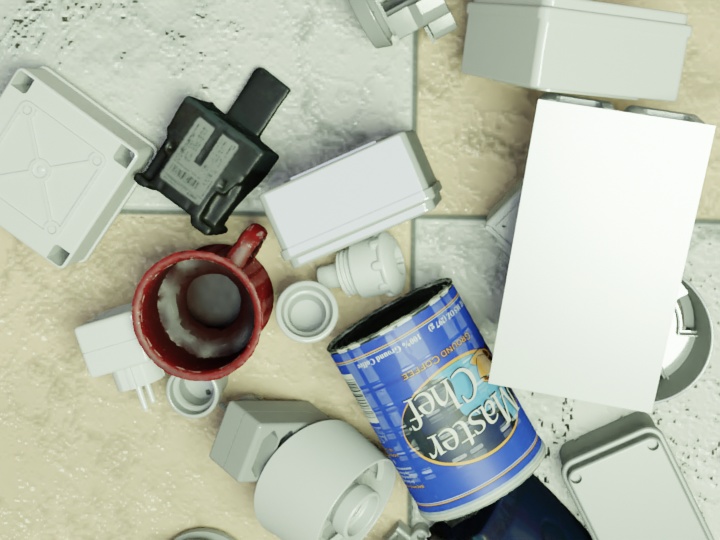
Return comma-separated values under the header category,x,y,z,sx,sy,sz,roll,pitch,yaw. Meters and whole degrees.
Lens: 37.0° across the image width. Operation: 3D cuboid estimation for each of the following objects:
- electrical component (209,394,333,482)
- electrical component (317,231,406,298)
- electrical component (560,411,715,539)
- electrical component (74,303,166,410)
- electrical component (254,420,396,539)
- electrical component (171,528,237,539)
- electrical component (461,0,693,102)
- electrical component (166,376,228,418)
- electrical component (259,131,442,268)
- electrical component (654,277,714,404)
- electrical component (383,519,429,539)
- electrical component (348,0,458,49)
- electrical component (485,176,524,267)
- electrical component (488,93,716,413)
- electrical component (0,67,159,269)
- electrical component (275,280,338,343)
category,x,y,z,sx,sy,sz,roll,pitch,yaw
electrical component,-0.075,0.118,0.803,0.076,0.083,0.047,31,104,39
electrical component,0.000,0.000,0.786,0.062,0.048,0.048,-13,98,17
electrical component,0.202,0.171,0.786,0.078,0.057,0.113,-26,96,10
electrical component,-0.169,0.066,0.804,0.047,0.065,0.076,-16,97,9
electrical component,-0.022,0.163,0.790,0.064,0.099,0.099,31,103,28
electrical component,-0.125,0.247,0.837,0.080,0.051,0.080,1,100,6
electrical component,0.137,-0.145,0.697,0.109,0.109,0.056,2,104,-21
electrical component,-0.121,0.086,0.812,0.040,0.046,0.040,1,100,6
electrical component,-0.003,-0.051,0.744,0.109,0.108,0.056,-23,94,9
electrical component,0.193,0.040,0.761,0.099,0.064,0.099,1,100,6
electrical component,0.028,0.227,0.815,0.048,0.055,0.066,40,101,-2
electrical component,0.025,-0.189,0.742,0.057,0.058,0.078,-26,113,11
electrical component,0.133,-0.039,0.759,0.062,0.061,0.096,43,107,-3
electrical component,0.152,-0.013,0.697,0.105,0.060,0.186,10,106,7
electrical component,-0.224,-0.075,0.790,0.109,0.056,0.108,36,101,-1
electrical component,-0.039,0.033,0.784,0.044,0.065,0.044,0,83,-3
